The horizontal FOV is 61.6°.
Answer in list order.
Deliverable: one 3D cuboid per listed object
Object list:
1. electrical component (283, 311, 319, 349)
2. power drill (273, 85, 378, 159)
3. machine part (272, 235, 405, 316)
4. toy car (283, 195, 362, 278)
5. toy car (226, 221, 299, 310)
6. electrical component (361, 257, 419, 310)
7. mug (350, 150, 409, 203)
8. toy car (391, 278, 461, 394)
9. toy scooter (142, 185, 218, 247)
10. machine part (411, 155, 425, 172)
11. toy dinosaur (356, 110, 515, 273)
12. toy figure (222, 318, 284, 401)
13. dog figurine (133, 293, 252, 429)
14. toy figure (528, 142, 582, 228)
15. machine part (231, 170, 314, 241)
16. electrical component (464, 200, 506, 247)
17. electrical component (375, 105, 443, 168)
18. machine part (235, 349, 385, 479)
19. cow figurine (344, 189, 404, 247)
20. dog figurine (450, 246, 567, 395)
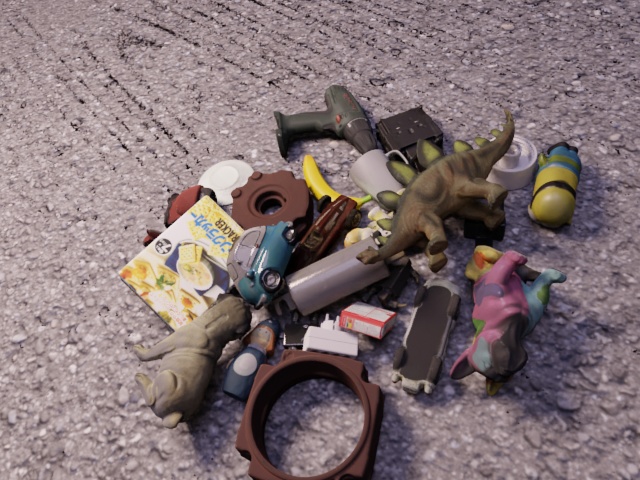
[{"bbox_3d":[-0.030,0.166,0.927,0.063,0.021,0.094,-2,55,10],"label":"electrical component"},{"bbox_3d":[0.005,-0.244,1.173,0.207,0.085,0.232,-16,52,5],"label":"power drill"},{"bbox_3d":[0.030,0.061,0.924,0.243,0.079,0.079,-25,54,3],"label":"machine part"},{"bbox_3d":[-0.002,-0.003,1.007,0.089,0.053,0.202,29,79,31],"label":"toy car"},{"bbox_3d":[-0.108,0.033,0.932,0.103,0.109,0.161,23,72,-12],"label":"toy car"},{"bbox_3d":[0.128,0.077,0.947,0.078,0.045,0.102,-2,47,46],"label":"electrical component"},{"bbox_3d":[0.131,-0.120,1.061,0.109,0.080,0.107,-33,66,-1],"label":"mug"},{"bbox_3d":[0.176,0.153,0.874,0.074,0.056,0.202,14,62,20],"label":"toy car"},{"bbox_3d":[-0.285,-0.032,1.089,0.135,0.075,0.184,-1,60,9],"label":"toy scooter"},{"bbox_3d":[0.219,-0.110,1.039,0.084,0.039,0.139,-18,78,5],"label":"machine part"},{"bbox_3d":[0.227,-0.095,0.935,0.471,0.105,0.199,-33,58,-24],"label":"toy dinosaur"},{"bbox_3d":[-0.109,0.194,0.906,0.064,0.058,0.154,34,60,-12],"label":"toy figure"},{"bbox_3d":[-0.185,0.189,0.863,0.190,0.121,0.172,-32,55,2],"label":"dog figurine"},{"bbox_3d":[0.431,-0.105,0.980,0.082,0.089,0.180,12,61,26],"label":"toy figure"},{"bbox_3d":[-0.097,-0.064,1.083,0.179,0.056,0.179,-5,56,7],"label":"machine part"},{"bbox_3d":[0.299,-0.026,0.979,0.075,0.047,0.119,6,55,17],"label":"electrical component"},{"bbox_3d":[0.191,-0.209,1.124,0.115,0.058,0.134,-23,53,-3],"label":"electrical component"},{"bbox_3d":[-0.012,0.275,0.809,0.202,0.087,0.201,7,57,15],"label":"machine part"},{"bbox_3d":[0.131,-0.015,0.996,0.167,0.068,0.098,-36,62,-13],"label":"cow figurine"},{"bbox_3d":[0.272,0.125,0.844,0.108,0.192,0.219,27,87,-14],"label":"dog figurine"}]
